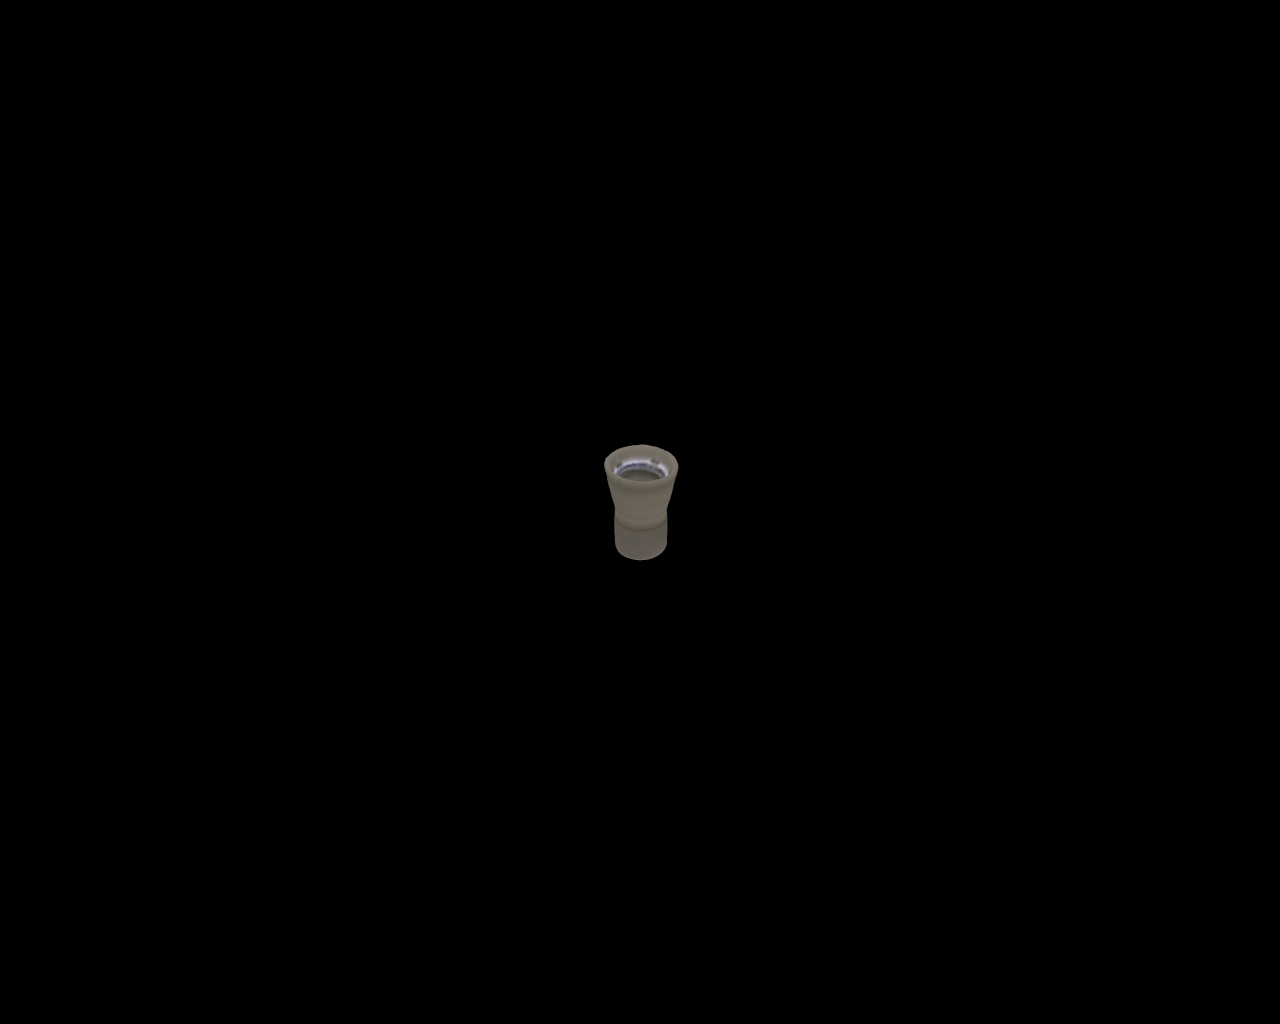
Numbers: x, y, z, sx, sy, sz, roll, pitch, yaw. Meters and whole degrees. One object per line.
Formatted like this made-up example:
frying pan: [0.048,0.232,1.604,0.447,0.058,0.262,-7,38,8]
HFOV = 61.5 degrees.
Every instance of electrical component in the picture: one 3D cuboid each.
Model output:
electrical component: [0.001,-0.003,0.650,0.044,0.065,0.044,0,34,0]
